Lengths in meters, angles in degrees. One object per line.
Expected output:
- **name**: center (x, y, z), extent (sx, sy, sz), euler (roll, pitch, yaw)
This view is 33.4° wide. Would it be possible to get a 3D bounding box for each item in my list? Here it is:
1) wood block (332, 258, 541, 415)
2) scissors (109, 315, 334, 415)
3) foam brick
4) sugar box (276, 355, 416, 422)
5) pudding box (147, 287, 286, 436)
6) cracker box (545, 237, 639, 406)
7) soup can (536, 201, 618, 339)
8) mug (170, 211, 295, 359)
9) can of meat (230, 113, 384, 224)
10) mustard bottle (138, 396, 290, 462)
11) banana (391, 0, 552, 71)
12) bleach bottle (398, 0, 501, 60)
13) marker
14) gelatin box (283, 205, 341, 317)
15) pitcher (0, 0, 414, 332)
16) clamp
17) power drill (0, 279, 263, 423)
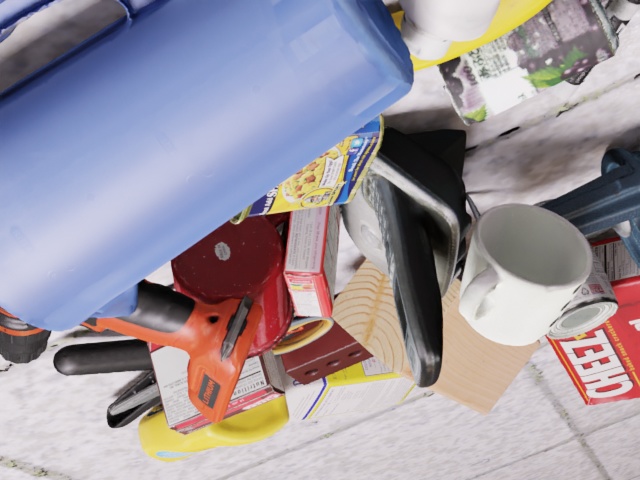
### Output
- **wood block**: center (0.107, 0.079, 0.944), extent (0.091, 0.090, 0.205), euler (-53, 146, 3)
- **scissors**: center (-0.082, 0.086, 0.880), extent (0.201, 0.016, 0.096), euler (-18, 142, -15)
- **foam brick**: center (0.005, 0.091, 0.973), extent (0.078, 0.051, 0.053), euler (-24, 152, 11)
- **sugar box**: center (0.011, 0.145, 1.086), extent (0.176, 0.048, 0.093), euler (-3, 149, -21)
- **pudding box**: center (-0.087, 0.085, 0.838), extent (0.090, 0.113, 0.039), euler (-23, 157, 9)
- **cracker box**: center (0.322, 0.069, 0.989), extent (0.214, 0.072, 0.164), euler (-16, 129, 27)
- **soup can**: center (0.207, 0.026, 0.923), extent (0.068, 0.102, 0.068), euler (-15, 153, -8)
- **mug**: center (-0.057, 0.022, 0.784), extent (0.117, 0.093, 0.081), euler (-42, 156, -24)
- **can of meat**: center (-0.014, -0.059, 0.681), extent (0.083, 0.057, 0.102), euler (-9, 152, -23)
- **mustard bottle**: center (-0.119, 0.178, 1.021), extent (0.096, 0.058, 0.192), euler (-6, 167, -38)
- **banana**: center (0.079, -0.138, 0.621), extent (0.198, 0.037, 0.069), euler (-29, 133, 16)
- **bleach bottle**: center (0.087, -0.171, 0.485), extent (0.068, 0.102, 0.251), euler (-3, 148, -17)
- **marker**: center (0.187, -0.138, 0.701), extent (0.020, 0.020, 0.121), euler (-5, 150, -25)
- **gelatin box**: center (-0.005, 0.001, 0.761), extent (0.030, 0.089, 0.073), euler (2, 154, 7)
- **pitcher**: center (-0.083, -0.070, 0.559), extent (0.243, 0.145, 0.149), euler (-31, 163, 16)
- **clamp**: center (-0.117, 0.106, 0.942), extent (0.210, 0.036, 0.164), euler (-17, 153, -9)
- **power drill**: center (-0.142, 0.061, 0.733), extent (0.187, 0.057, 0.185), euler (21, 146, -2)
